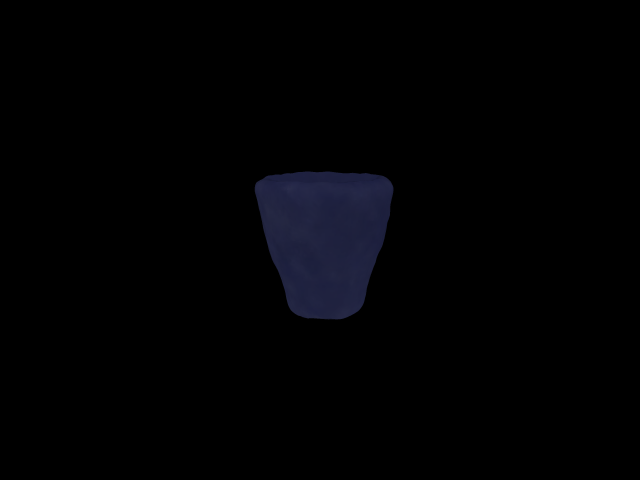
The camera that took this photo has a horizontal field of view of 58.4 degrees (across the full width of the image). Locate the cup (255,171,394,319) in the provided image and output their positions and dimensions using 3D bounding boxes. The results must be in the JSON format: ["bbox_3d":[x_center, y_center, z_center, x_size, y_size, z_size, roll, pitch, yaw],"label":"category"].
[{"bbox_3d":[0.004,0.001,0.400,0.091,0.095,0.118,1,11,4],"label":"cup"}]
